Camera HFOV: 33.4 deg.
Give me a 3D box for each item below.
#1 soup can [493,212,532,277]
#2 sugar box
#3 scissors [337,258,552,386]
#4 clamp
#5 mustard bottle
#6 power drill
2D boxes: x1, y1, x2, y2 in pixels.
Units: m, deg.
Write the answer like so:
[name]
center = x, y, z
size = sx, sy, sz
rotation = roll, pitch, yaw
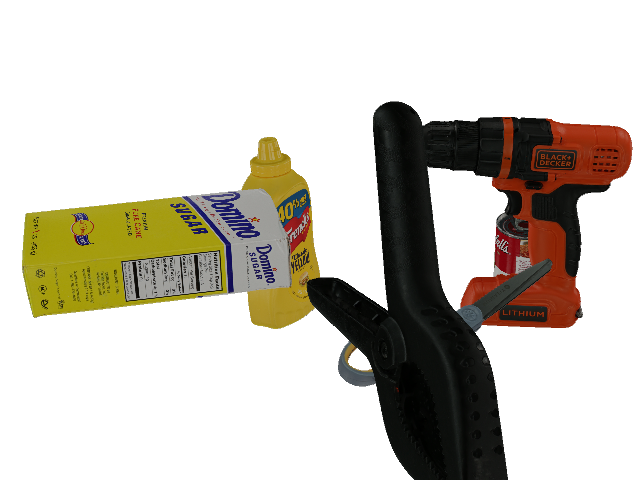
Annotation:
[soup can]
center = 0.232, 0.024, 1.216
size = 0.068, 0.102, 0.068
rotation = -2, 30, 1
[sugar box]
center = -0.115, 0.005, 0.743
size = 0.176, 0.048, 0.093
rotation = -9, 27, -10
[scissors]
center = 0.110, 0.073, 0.764
size = 0.201, 0.016, 0.096
rotation = -17, 51, -21
[clamp]
center = 0.048, 0.044, 0.547
size = 0.036, 0.165, 0.210
rotation = -6, 47, -21
[mustard bottle]
center = -0.044, -0.013, 1.097
size = 0.058, 0.191, 0.096
rotation = 9, 27, 33
[power drill]
center = 0.167, -0.017, 0.930
size = 0.184, 0.188, 0.057
rotation = 3, 27, 3
